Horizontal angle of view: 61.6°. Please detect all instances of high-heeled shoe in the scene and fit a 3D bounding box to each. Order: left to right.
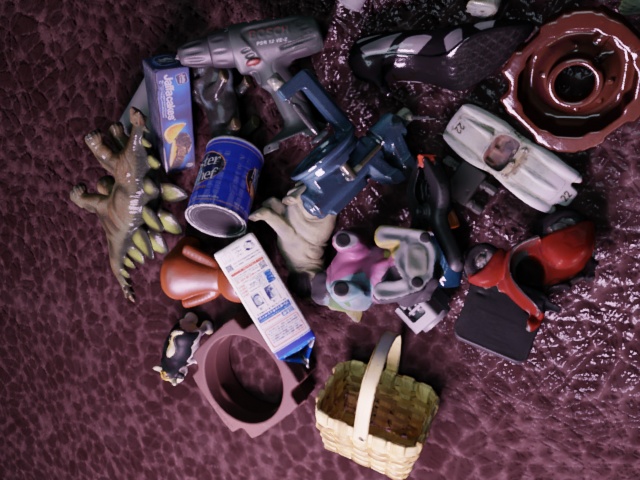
[{"bbox_3d":[0.166,-0.286,0.785,0.249,0.086,0.145,-20,51,6],"label":"high-heeled shoe"}]

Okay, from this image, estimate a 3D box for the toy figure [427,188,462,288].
[{"bbox_3d":[0.184,-0.005,0.821,0.064,0.058,0.154,-5,93,20],"label":"toy figure"}]

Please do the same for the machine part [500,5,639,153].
[{"bbox_3d":[0.324,-0.203,0.680,0.180,0.056,0.179,15,130,19],"label":"machine part"}]

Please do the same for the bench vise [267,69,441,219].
[{"bbox_3d":[0.026,-0.159,0.785,0.223,0.129,0.240,-41,105,1],"label":"bench vise"}]

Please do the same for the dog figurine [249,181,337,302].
[{"bbox_3d":[-0.002,-0.003,0.900,0.172,0.121,0.190,-25,103,30],"label":"dog figurine"}]

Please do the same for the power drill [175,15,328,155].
[{"bbox_3d":[-0.091,-0.245,0.862,0.232,0.086,0.207,-20,94,0],"label":"power drill"}]

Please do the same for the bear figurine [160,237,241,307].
[{"bbox_3d":[-0.188,0.062,0.998,0.196,0.132,0.120,0,102,7],"label":"bear figurine"}]

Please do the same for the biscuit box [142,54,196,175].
[{"bbox_3d":[-0.261,-0.217,0.940,0.063,0.059,0.202,49,146,37],"label":"biscuit box"}]

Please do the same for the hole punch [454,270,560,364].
[{"bbox_3d":[0.267,0.117,0.799,0.142,0.092,0.115,22,79,23],"label":"hole punch"}]

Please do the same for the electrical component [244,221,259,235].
[{"bbox_3d":[-0.158,-0.026,0.978,0.102,0.078,0.045,29,87,12],"label":"electrical component"}]

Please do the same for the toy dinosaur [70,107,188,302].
[{"bbox_3d":[-0.358,-0.053,1.003,0.199,0.105,0.471,39,135,7],"label":"toy dinosaur"}]

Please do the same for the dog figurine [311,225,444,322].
[{"bbox_3d":[0.078,0.062,0.808,0.192,0.219,0.108,-3,72,3],"label":"dog figurine"}]

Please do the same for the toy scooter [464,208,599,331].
[{"bbox_3d":[0.301,0.045,0.733,0.184,0.075,0.135,-23,69,7],"label":"toy scooter"}]

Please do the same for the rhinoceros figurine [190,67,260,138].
[{"bbox_3d":[-0.179,-0.257,0.942,0.112,0.073,0.190,-16,95,38],"label":"rhinoceros figurine"}]

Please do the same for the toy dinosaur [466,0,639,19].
[{"bbox_3d":[0.306,-0.383,0.655,0.405,0.131,0.192,8,86,12],"label":"toy dinosaur"}]

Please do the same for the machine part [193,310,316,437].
[{"bbox_3d":[-0.123,0.244,1.003,0.201,0.087,0.201,-42,83,27],"label":"machine part"}]

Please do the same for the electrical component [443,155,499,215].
[{"bbox_3d":[0.217,-0.084,0.808,0.094,0.021,0.063,39,115,13],"label":"electrical component"}]

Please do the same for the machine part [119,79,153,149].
[{"bbox_3d":[-0.317,-0.242,1.003,0.079,0.079,0.243,46,116,11],"label":"machine part"}]

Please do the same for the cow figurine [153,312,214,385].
[{"bbox_3d":[-0.283,0.232,1.071,0.068,0.098,0.167,29,111,11],"label":"cow figurine"}]

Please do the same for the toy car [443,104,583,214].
[{"bbox_3d":[0.269,-0.116,0.757,0.202,0.056,0.073,39,114,14],"label":"toy car"}]
